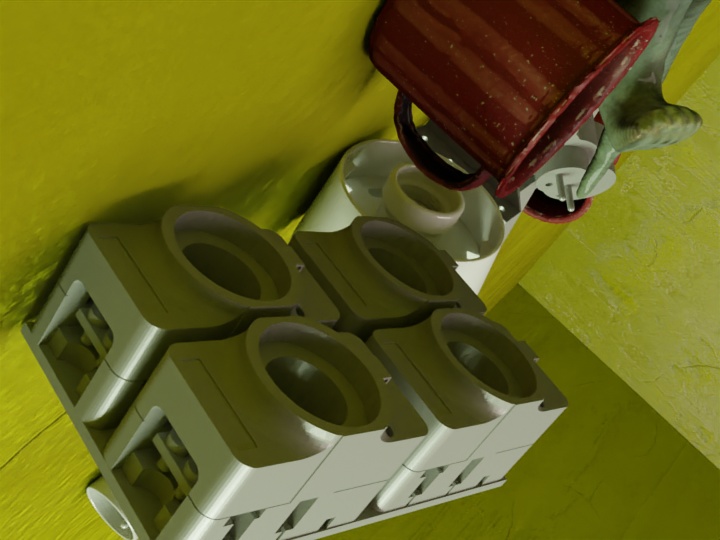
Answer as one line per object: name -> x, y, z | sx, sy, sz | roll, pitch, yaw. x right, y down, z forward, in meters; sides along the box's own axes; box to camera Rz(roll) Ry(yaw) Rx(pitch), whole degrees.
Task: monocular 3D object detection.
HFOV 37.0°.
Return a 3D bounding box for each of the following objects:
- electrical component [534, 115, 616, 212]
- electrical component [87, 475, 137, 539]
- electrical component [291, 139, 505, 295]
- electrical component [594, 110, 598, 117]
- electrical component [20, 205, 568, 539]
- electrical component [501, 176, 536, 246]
electrical component -> 0.135, -0.076, 0.724 | 0.052, 0.073, 0.138 | -15, 155, 24
electrical component -> -0.130, 0.134, 0.679 | 0.077, 0.043, 0.079 | -41, 170, -31
electrical component -> 0.020, -0.018, 0.544 | 0.099, 0.099, 0.064 | -36, 160, -50
electrical component -> 0.149, -0.128, 0.802 | 0.056, 0.050, 0.089 | -45, 171, -15
electrical component -> -0.012, 0.035, 0.403 | 0.186, 0.105, 0.060 | 0, 134, -50
electrical component -> 0.049, 0.001, 0.796 | 0.105, 0.060, 0.186 | -34, 155, -55
